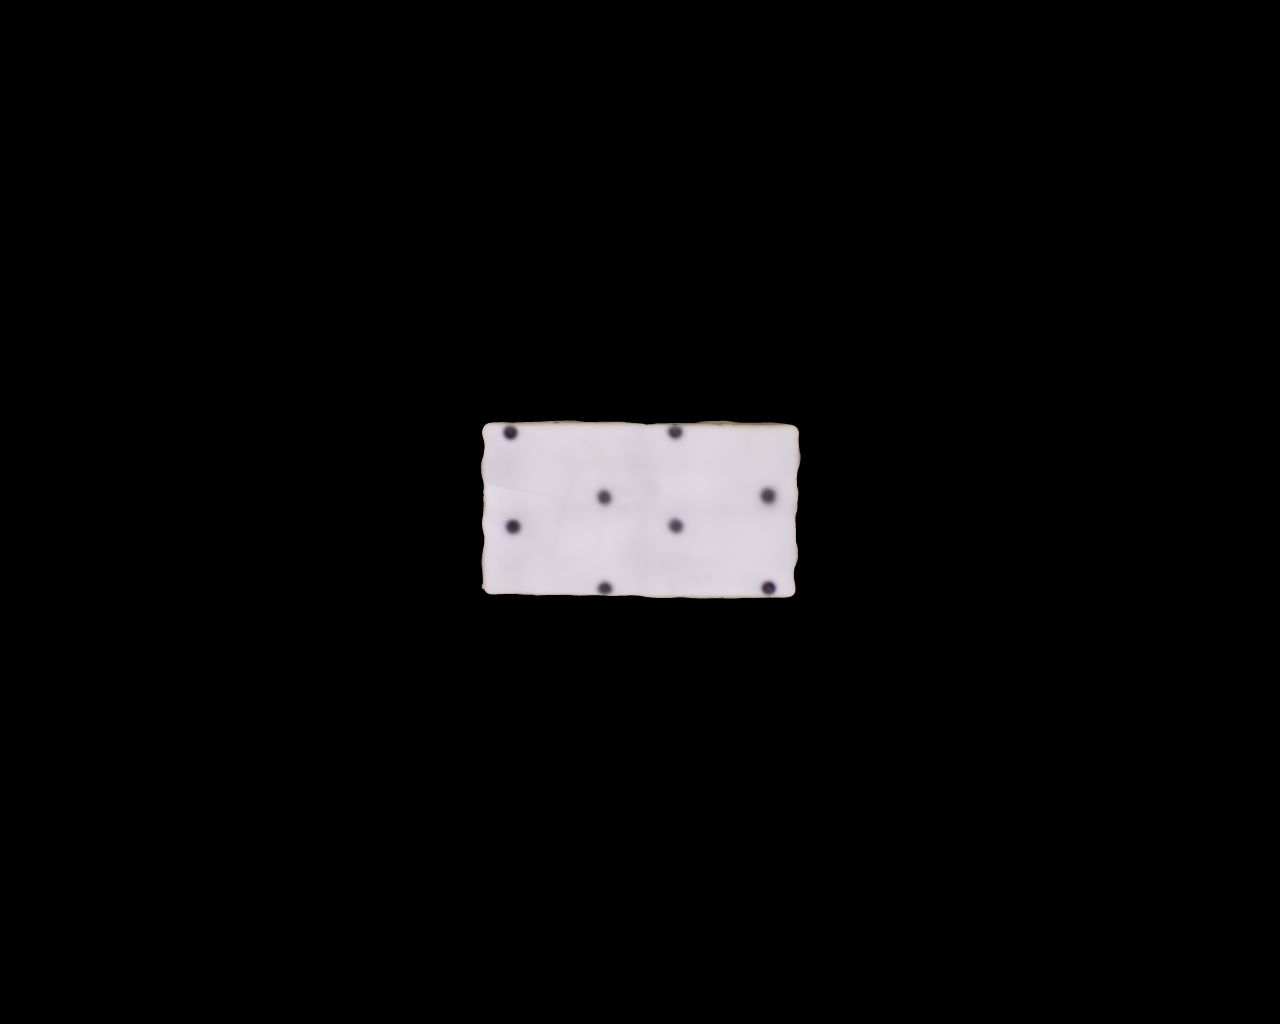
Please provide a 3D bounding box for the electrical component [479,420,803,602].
[{"bbox_3d":[0.001,-0.003,0.650,0.186,0.105,0.060,0,4,0],"label":"electrical component"}]
